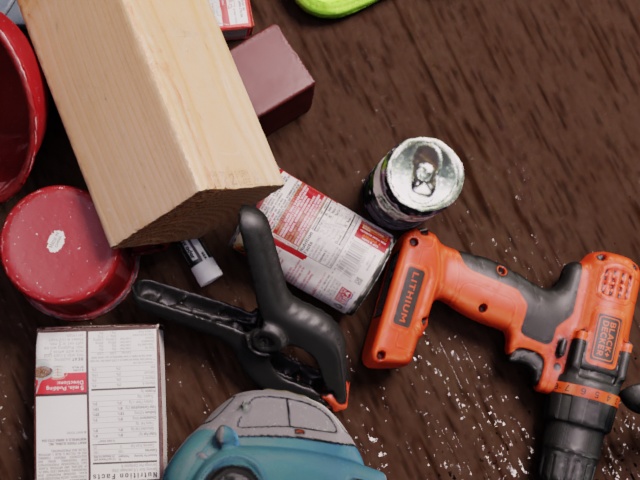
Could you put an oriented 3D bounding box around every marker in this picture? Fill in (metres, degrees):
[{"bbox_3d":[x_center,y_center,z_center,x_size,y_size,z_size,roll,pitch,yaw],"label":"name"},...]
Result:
[{"bbox_3d":[-0.110,-0.022,0.782,0.020,0.020,0.121,-31,86,-8],"label":"marker"}]

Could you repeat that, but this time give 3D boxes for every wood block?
[{"bbox_3d":[-0.117,-0.108,0.711,0.091,0.090,0.206,-30,77,34],"label":"wood block"}]

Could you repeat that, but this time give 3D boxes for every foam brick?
[{"bbox_3d":[-0.040,-0.112,0.770,0.051,0.078,0.053,-32,86,-6],"label":"foam brick"}]

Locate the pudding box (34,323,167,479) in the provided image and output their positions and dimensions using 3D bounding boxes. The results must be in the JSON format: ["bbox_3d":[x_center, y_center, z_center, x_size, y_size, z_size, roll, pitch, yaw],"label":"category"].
[{"bbox_3d":[-0.154,0.116,0.752,0.090,0.039,0.113,-1,84,-5],"label":"pudding box"}]

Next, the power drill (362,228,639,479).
[{"bbox_3d":[0.129,0.080,0.771,0.187,0.057,0.184,16,78,-5],"label":"power drill"}]

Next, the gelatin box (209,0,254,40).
[{"bbox_3d":[-0.099,-0.185,0.798,0.089,0.030,0.073,-9,83,-9],"label":"gelatin box"}]

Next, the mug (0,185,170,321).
[{"bbox_3d":[-0.163,0.007,0.743,0.117,0.081,0.093,-6,83,-5],"label":"mug"}]

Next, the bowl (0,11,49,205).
[{"bbox_3d":[-0.242,-0.105,0.740,0.162,0.055,0.162,13,119,25],"label":"bowl"}]

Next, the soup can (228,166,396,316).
[{"bbox_3d":[-0.005,0.001,0.763,0.102,0.068,0.068,30,81,-1],"label":"soup can"}]

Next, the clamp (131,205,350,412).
[{"bbox_3d":[-0.047,0.061,0.747,0.120,0.039,0.171,-22,116,29],"label":"clamp"}]

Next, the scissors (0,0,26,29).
[{"bbox_3d":[-0.256,-0.177,0.792,0.201,0.016,0.096,-17,83,-6],"label":"scissors"}]

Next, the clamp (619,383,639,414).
[{"bbox_3d":[0.305,0.116,0.766,0.210,0.036,0.164,45,52,-3],"label":"clamp"}]
